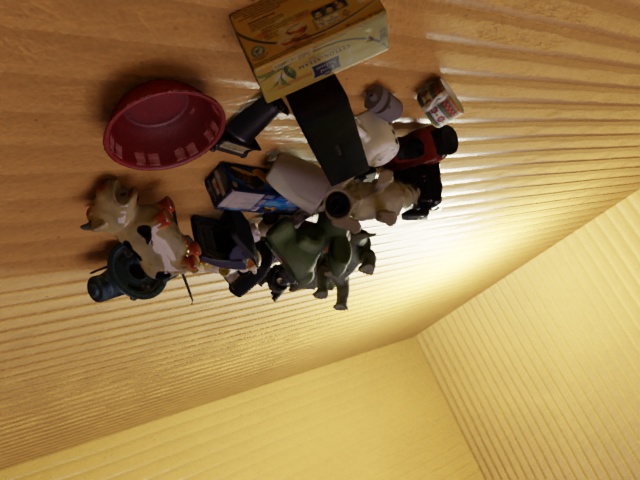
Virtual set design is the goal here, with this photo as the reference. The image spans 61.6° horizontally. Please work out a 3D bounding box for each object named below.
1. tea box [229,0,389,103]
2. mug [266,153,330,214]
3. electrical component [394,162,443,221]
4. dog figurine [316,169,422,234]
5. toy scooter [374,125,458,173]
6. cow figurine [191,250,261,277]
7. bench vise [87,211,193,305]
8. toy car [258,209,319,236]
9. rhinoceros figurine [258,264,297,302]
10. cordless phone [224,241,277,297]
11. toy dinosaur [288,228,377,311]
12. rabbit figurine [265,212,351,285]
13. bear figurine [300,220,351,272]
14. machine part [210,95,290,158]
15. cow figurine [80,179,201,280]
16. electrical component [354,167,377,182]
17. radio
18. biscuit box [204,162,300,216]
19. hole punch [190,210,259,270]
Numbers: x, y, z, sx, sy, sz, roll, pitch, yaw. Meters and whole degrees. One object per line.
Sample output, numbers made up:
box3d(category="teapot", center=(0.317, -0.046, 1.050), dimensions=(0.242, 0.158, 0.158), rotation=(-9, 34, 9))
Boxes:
box3d(category="tea box", center=(-0.012, -0.252, 0.656), dimensions=(0.170, 0.098, 0.068), rotation=(-23, 157, 1))
box3d(category="mug", center=(-0.038, -0.115, 0.968), dimensions=(0.107, 0.109, 0.080), rotation=(29, 132, -12))
box3d(category="electrical component", center=(0.203, -0.107, 1.144), dimensions=(0.115, 0.134, 0.058), rotation=(-3, 162, 13))
box3d(category="dog figurine", center=(0.099, -0.078, 1.041), dimensions=(0.173, 0.121, 0.190), rotation=(7, -172, 20))
box3d(category="toy scooter", center=(0.183, -0.177, 1.077), dimensions=(0.184, 0.075, 0.135), rotation=(-21, -177, -41))
box3d(category="cow figurine", center=(-0.185, 0.044, 1.138), dimensions=(0.168, 0.068, 0.098), rotation=(2, 176, 25))
box3d(category="bench vise", center=(-0.311, 0.048, 1.026), dimensions=(0.240, 0.129, 0.223), rotation=(-34, 160, 34))
box3d(category="toy car", center=(-0.039, -0.064, 1.133), dimensions=(0.202, 0.056, 0.073), rotation=(-29, 158, 13))
box3d(category="rhinoceros figurine", center=(-0.096, 0.095, 1.347), dimensions=(0.112, 0.073, 0.190), rotation=(-40, -176, -11))
box3d(category="cordless phone", center=(-0.137, 0.050, 1.291), dimensions=(0.146, 0.089, 0.184), rotation=(-41, 173, 36))
box3d(category="toy dinosaur", center=(0.056, 0.038, 1.320), dimensions=(0.131, 0.192, 0.404), rotation=(16, 140, -20))
box3d(category="rabbit figurine", center=(-0.002, -0.003, 1.056), dimensions=(0.170, 0.159, 0.121), rotation=(-37, 169, -12))
box3d(category="bear figurine", center=(0.003, 0.000, 1.200), dimensions=(0.196, 0.120, 0.132), rotation=(-15, 159, 31))
box3d(category="machine part", center=(-0.106, -0.174, 0.827), dimensions=(0.084, 0.039, 0.139), rotation=(11, 142, -44))
box3d(category="cow figurine", center=(-0.291, -0.016, 0.867), dimensions=(0.127, 0.086, 0.194), rotation=(-24, 124, 3))
box3d(category="electrical component", center=(0.084, -0.122, 1.144), dimensions=(0.078, 0.045, 0.102), rotation=(-16, 158, -17))
box3d(category="radio", center=(0.003, -0.183, 0.790), dimensions=(0.073, 0.131, 0.229), rotation=(-26, 159, 2))
box3d(category="biscuit box", center=(-0.109, -0.091, 0.986), dimensions=(0.059, 0.063, 0.202), rotation=(-39, 155, 32))
box3d(category="hole punch", center=(-0.181, -0.003, 1.032), dimensions=(0.092, 0.142, 0.115), rotation=(-29, 145, 6))
